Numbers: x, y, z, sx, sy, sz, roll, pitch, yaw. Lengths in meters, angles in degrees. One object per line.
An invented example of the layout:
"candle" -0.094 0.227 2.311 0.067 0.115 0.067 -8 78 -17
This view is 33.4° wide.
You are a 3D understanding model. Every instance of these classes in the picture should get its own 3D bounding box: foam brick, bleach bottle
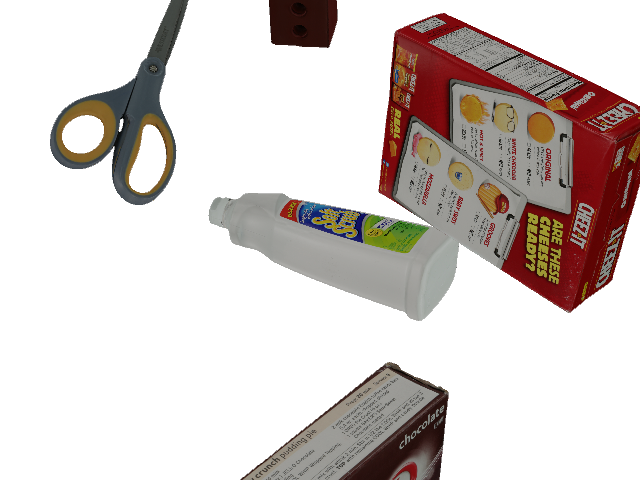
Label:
"foam brick" -0.015 -0.211 0.912 0.053 0.078 0.051 5 45 8
"bleach bottle" 0.001 0.002 1.038 0.251 0.068 0.102 15 29 22

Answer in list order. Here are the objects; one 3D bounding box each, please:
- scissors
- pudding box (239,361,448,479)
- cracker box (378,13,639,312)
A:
"scissors" -0.141 -0.119 0.771 0.096 0.202 0.016 8 -27 -19
"pudding box" 0.008 0.119 0.464 0.039 0.090 0.113 25 41 31
"cracker box" 0.150 -0.068 0.866 0.072 0.164 0.214 -29 49 -35
